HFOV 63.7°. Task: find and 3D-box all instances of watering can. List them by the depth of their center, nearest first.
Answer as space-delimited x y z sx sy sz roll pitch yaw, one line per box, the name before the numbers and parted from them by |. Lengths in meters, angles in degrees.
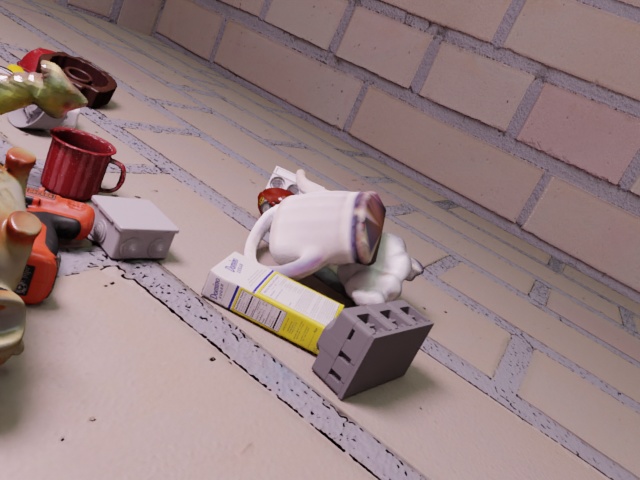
watering can | 0.003 -0.044 0.870 0.224 0.102 0.356 -2 34 18

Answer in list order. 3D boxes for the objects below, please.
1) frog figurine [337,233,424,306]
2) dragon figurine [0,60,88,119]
frog figurine | 0.086 0.056 0.860 0.137 0.122 0.161 -3 9 35
dragon figurine | -0.520 -0.235 0.661 0.408 0.239 0.124 21 21 -21
